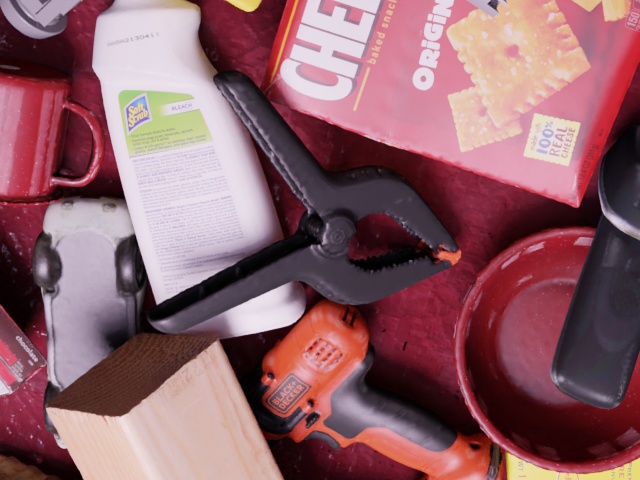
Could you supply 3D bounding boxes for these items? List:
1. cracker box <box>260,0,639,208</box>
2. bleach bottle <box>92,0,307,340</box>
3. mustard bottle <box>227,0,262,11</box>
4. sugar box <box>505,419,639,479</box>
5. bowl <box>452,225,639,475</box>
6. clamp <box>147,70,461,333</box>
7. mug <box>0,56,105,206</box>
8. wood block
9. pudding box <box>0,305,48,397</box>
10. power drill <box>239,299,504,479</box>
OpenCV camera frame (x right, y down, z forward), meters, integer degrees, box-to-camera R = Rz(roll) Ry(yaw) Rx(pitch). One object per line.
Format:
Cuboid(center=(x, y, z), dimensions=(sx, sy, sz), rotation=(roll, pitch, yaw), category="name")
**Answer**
Cuboid(center=(0.088, -0.134, 0.658), dimensions=(0.213, 0.072, 0.164), rotation=(19, 110, 0), category="cracker box")
Cuboid(center=(-0.084, -0.061, 0.707), dimensions=(0.102, 0.068, 0.251), rotation=(-11, 105, 6), category="bleach bottle")
Cuboid(center=(-0.033, -0.237, 0.624), dimensions=(0.058, 0.096, 0.192), rotation=(15, 107, -42), category="mustard bottle")
Cuboid(center=(0.222, 0.159, 0.761), dimensions=(0.176, 0.048, 0.093), rotation=(-4, 109, 9), category="sugar box")
Cuboid(center=(0.167, 0.071, 0.715), dimensions=(0.162, 0.055, 0.162), rotation=(0, 89, 0), category="bowl")
Cuboid(center=(-0.004, 0.001, 0.682), dimensions=(0.209, 0.036, 0.164), rotation=(18, 101, -31), category="clamp")
Cuboid(center=(-0.197, -0.072, 0.699), dimensions=(0.117, 0.093, 0.081), rotation=(15, 105, 7), category="mug")
Cuboid(center=(-0.084, 0.173, 0.711), dimensions=(0.091, 0.090, 0.206), rotation=(-2, 118, 45), category="wood block")
Cuboid(center=(-0.249, 0.068, 0.749), dimensions=(0.114, 0.039, 0.090), rotation=(-20, 110, 52), category="pudding box")
Cuboid(center=(0.021, 0.150, 0.766), dimensions=(0.187, 0.057, 0.185), rotation=(35, 122, -10), category="power drill")
